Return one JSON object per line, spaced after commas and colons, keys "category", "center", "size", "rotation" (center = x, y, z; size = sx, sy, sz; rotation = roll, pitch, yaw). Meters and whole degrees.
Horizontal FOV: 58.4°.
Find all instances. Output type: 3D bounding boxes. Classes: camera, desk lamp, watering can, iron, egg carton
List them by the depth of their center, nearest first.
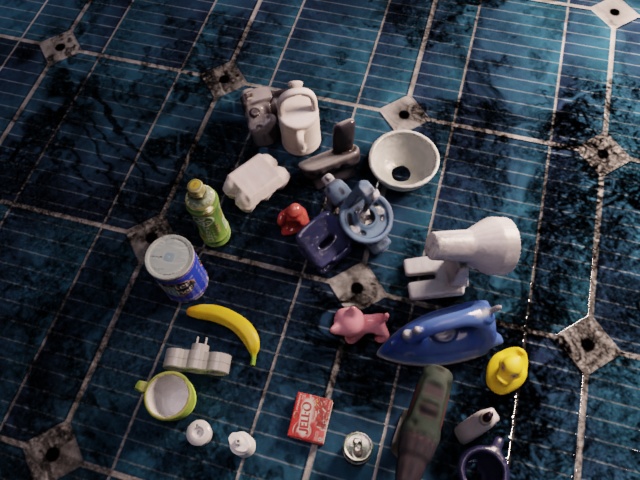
{"category": "iron", "center": [0.242, 0.184, 1.155], "size": [0.258, 0.141, 0.118], "rotation": [-14, 64, -5]}
{"category": "desk lamp", "center": [0.288, 0.039, 1.185], "size": [0.203, 0.214, 0.118], "rotation": [-8, 63, -1]}
{"category": "egg carton", "center": [-0.153, -0.138, 1.370], "size": [0.150, 0.069, 0.107], "rotation": [-39, 68, -16]}
{"category": "watering can", "center": [-0.055, -0.304, 1.379], "size": [0.101, 0.194, 0.172], "rotation": [-26, 65, -10]}
{"category": "camera", "center": [-0.124, -0.331, 1.447], "size": [0.137, 0.101, 0.143], "rotation": [-16, 64, -6]}

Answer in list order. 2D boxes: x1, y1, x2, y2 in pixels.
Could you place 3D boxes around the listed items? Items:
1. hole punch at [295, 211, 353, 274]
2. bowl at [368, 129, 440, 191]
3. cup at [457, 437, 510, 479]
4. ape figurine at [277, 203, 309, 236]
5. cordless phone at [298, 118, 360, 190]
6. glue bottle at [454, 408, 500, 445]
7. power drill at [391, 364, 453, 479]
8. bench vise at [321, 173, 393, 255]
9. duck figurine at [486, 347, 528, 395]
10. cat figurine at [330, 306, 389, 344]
{"category": "hole punch", "center": [0.012, 0.005, 1.281], "size": [0.109, 0.091, 0.101], "rotation": [-40, 69, -16]}
{"category": "bowl", "center": [0.199, -0.178, 1.374], "size": [0.167, 0.075, 0.167], "rotation": [-1, 64, 2]}
{"category": "cup", "center": [0.300, 0.422, 1.062], "size": [0.091, 0.095, 0.118], "rotation": [30, 68, 16]}
{"category": "ape figurine", "center": [-0.058, -0.054, 1.312], "size": [0.077, 0.092, 0.076], "rotation": [29, 68, 16]}
{"category": "cordless phone", "center": [0.021, -0.213, 1.336], "size": [0.148, 0.185, 0.094], "rotation": [-25, 65, -10]}
{"category": "glue bottle", "center": [0.298, 0.338, 1.060], "size": [0.078, 0.173, 0.037], "rotation": [-27, 65, -10]}
{"category": "power drill", "center": [0.180, 0.349, 1.039], "size": [0.075, 0.208, 0.230], "rotation": [18, 66, 11]}
{"category": "bench vise", "center": [0.070, -0.076, 1.247], "size": [0.207, 0.220, 0.122], "rotation": [29, 68, 16]}
{"category": "duck figurine", "center": [0.381, 0.255, 1.146], "size": [0.077, 0.086, 0.105], "rotation": [37, 71, 18]}
{"category": "cat figurine", "center": [0.082, 0.169, 1.182], "size": [0.128, 0.118, 0.067], "rotation": [-6, 63, 0]}
